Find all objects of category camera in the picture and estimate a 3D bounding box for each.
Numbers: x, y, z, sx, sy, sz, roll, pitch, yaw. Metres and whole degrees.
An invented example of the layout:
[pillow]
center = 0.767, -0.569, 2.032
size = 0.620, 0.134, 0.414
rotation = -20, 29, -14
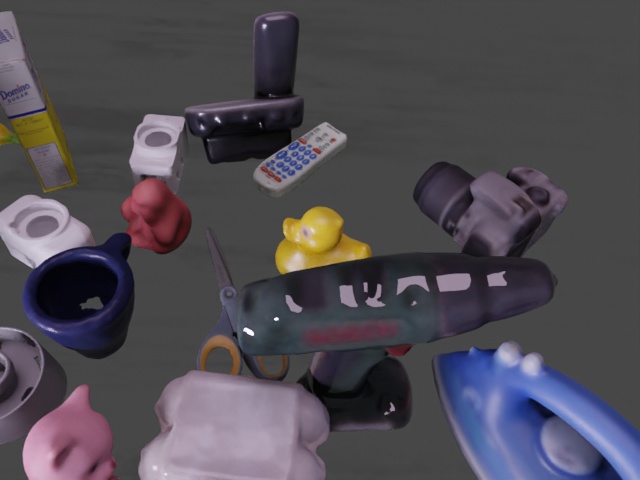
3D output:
[camera]
center = 0.187, -0.043, 0.654
size = 0.143, 0.101, 0.136
rotation = -33, 62, -28

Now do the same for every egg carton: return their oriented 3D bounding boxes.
[egg carton]
center = -0.068, 0.168, 0.478
size = 0.150, 0.069, 0.107
rotation = 7, 51, -1

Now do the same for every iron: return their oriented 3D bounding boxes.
[iron]
center = 0.197, 0.161, 0.466
size = 0.119, 0.141, 0.257
rotation = -30, 60, -26

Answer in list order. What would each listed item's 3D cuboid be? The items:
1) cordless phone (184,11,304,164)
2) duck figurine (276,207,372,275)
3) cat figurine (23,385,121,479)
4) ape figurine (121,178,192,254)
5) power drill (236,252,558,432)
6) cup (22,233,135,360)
[cordless phone]
center = -0.090, -0.189, 0.685
size = 0.148, 0.185, 0.094
rotation = -12, 54, -15
[duck figurine]
center = 0.006, 0.002, 0.607
size = 0.104, 0.086, 0.077
rotation = 8, 51, 1
[cat figurine]
center = -0.198, 0.179, 0.424
size = 0.067, 0.118, 0.128
rotation = 27, 54, 15
[ape figurine]
center = -0.176, -0.030, 0.610
size = 0.076, 0.092, 0.077
rotation = -19, 56, -20
[power drill]
center = 0.049, 0.083, 0.469
size = 0.229, 0.208, 0.075
rotation = -1, 52, -7
[cup]
center = -0.207, 0.057, 0.535
size = 0.091, 0.095, 0.118
rotation = 18, 52, 9
